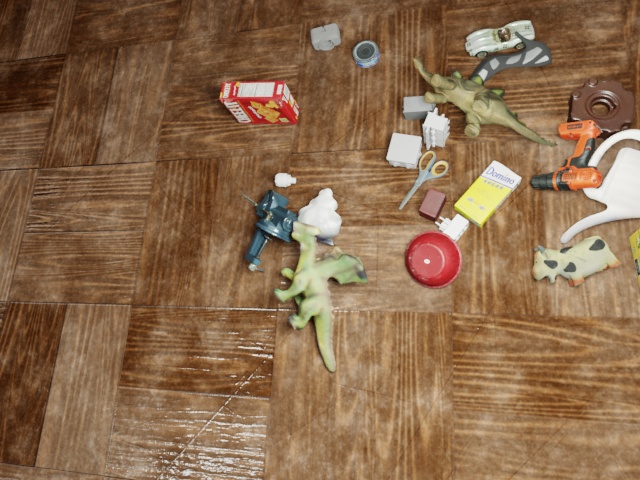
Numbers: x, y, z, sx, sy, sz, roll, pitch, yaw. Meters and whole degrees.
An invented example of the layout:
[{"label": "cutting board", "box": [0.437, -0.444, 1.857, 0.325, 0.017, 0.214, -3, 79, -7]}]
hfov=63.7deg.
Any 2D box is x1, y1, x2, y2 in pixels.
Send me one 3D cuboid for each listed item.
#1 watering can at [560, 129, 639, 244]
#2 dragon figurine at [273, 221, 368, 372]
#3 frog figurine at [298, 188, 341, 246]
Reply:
[{"label": "watering can", "box": [0.784, -0.112, 1.324, 0.226, 0.103, 0.347, 26, 92, 25]}, {"label": "dragon figurine", "box": [0.019, 0.135, 1.427, 0.241, 0.123, 0.412, -34, 84, 17]}, {"label": "frog figurine", "box": [0.005, -0.076, 1.520, 0.138, 0.122, 0.159, 17, 90, 39]}]
